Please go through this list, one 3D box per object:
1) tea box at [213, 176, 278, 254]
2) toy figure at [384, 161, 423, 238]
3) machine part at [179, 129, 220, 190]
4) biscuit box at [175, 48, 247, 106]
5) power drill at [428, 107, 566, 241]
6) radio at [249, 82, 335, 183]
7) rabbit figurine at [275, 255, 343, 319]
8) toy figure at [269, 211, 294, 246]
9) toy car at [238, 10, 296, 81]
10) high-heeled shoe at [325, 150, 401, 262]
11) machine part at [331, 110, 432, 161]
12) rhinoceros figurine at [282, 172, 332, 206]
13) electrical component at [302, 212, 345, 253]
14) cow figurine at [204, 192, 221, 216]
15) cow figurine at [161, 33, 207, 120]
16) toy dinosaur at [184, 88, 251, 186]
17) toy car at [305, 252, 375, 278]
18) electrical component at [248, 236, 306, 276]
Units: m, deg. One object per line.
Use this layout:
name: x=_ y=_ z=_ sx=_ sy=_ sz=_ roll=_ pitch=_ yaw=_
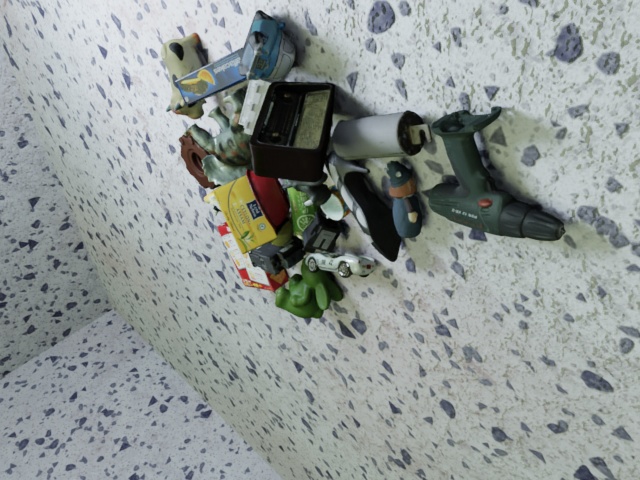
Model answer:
tea box: x=-0.180 y=-0.060 z=1.303 sx=0.169 sy=0.098 sz=0.068 roll=63 pitch=177 yaw=0
toy figure: x=0.158 y=-0.080 z=1.017 sx=0.064 sy=0.058 sz=0.154 roll=10 pitch=122 yaw=42
machine part: x=-0.333 y=-0.228 z=1.534 sx=0.180 sy=0.056 sz=0.179 roll=34 pitch=144 yaw=30
biscuit box: x=-0.220 y=-0.361 z=1.183 sx=0.203 sy=0.059 sz=0.062 roll=-14 pitch=108 yaw=29
power drill: x=0.264 y=-0.102 z=0.846 sx=0.232 sy=0.086 sz=0.207 roll=13 pitch=137 yaw=51
radio: x=-0.047 y=-0.206 z=0.990 sx=0.131 sy=0.230 sz=0.073 roll=5 pitch=134 yaw=5
rabbit figurine: x=-0.026 y=0.124 z=1.402 sx=0.159 sy=0.121 sz=0.170 roll=36 pitch=129 yaw=22
toy figure: x=-0.152 y=-0.049 z=1.381 sx=0.180 sy=0.089 sz=0.082 roll=27 pitch=151 yaw=-13
toy car: x=-0.097 y=-0.364 z=1.041 sx=0.162 sy=0.103 sz=0.109 roll=-96 pitch=28 yaw=-50
high-heeled shoe: x=0.083 y=-0.069 z=1.115 sx=0.145 sy=0.086 sz=0.248 roll=21 pitch=135 yaw=54
machine part: x=0.103 y=-0.186 z=0.972 sx=0.243 sy=0.079 sz=0.079 roll=6 pitch=124 yaw=52
rhinoceros figurine: x=-0.050 y=-0.147 z=1.096 sx=0.190 sy=0.073 sz=0.112 roll=43 pitch=136 yaw=-9
electrical component: x=-0.003 y=-0.004 z=1.245 sx=0.119 sy=0.075 sz=0.048 roll=-55 pitch=30 yaw=31
cow figurine: x=-0.269 y=-0.105 z=1.557 sx=0.167 sy=0.068 sz=0.098 roll=3 pitch=127 yaw=53
cow figurine: x=-0.332 y=-0.390 z=1.314 sx=0.086 sy=0.127 sz=0.194 roll=16 pitch=129 yaw=50
toy dinosaur: x=-0.185 y=-0.243 z=1.276 sx=0.405 sy=0.131 sz=0.192 roll=-14 pitch=120 yaw=52
toy car: x=0.045 y=0.056 z=1.271 sx=0.202 sy=0.073 sz=0.056 roll=6 pitch=93 yaw=51
electrical component: x=-0.108 y=0.036 z=1.423 sx=0.134 sy=0.115 sz=0.058 roll=16 pitch=133 yaw=48
